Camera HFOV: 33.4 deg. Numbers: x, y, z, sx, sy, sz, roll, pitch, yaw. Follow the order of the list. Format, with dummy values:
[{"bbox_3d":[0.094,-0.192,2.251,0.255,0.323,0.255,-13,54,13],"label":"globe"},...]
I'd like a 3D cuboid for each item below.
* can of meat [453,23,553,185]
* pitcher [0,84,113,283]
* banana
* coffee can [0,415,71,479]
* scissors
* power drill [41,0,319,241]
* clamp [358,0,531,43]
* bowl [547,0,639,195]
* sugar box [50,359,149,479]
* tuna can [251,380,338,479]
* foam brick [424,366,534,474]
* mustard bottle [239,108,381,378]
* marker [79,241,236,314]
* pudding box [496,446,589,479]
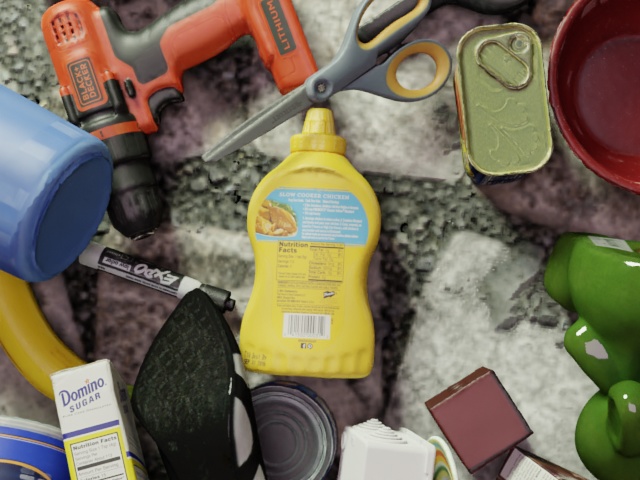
[{"bbox_3d":[0.125,-0.091,0.750,0.057,0.084,0.102,-6,86,3],"label":"can of meat"},{"bbox_3d":[-0.268,-0.074,0.731,0.243,0.149,0.145,26,92,12],"label":"pitcher"},{"bbox_3d":[-0.208,0.059,0.792,0.069,0.037,0.198,-38,86,-20],"label":"banana"},{"bbox_3d":[-0.226,0.200,0.727,0.103,0.103,0.140,4,65,4],"label":"coffee can"},{"bbox_3d":[0.017,-0.099,0.751,0.096,0.016,0.201,45,82,-22],"label":"scissors"},{"bbox_3d":[-0.095,-0.111,0.781,0.187,0.057,0.184,-20,89,2],"label":"power drill"},{"bbox_3d":[0.099,-0.214,0.780,0.171,0.039,0.120,-9,101,2],"label":"clamp"},{"bbox_3d":[0.231,-0.107,0.751,0.162,0.055,0.162,0,87,-5],"label":"bowl"},{"bbox_3d":[-0.132,0.174,0.695,0.048,0.093,0.176,-17,72,-8],"label":"sugar box"},{"bbox_3d":[-0.030,0.146,0.772,0.086,0.033,0.086,0,86,5],"label":"tuna can"},{"bbox_3d":[0.109,0.123,0.742,0.053,0.078,0.051,-33,84,0],"label":"foam brick"},{"bbox_3d":[-0.005,0.001,0.767,0.096,0.058,0.191,3,87,3],"label":"mustard bottle"},{"bbox_3d":[-0.120,0.028,0.793,0.121,0.020,0.020,19,88,5],"label":"marker"},{"bbox_3d":[0.183,0.185,0.707,0.113,0.090,0.039,25,91,-23],"label":"pudding box"}]
